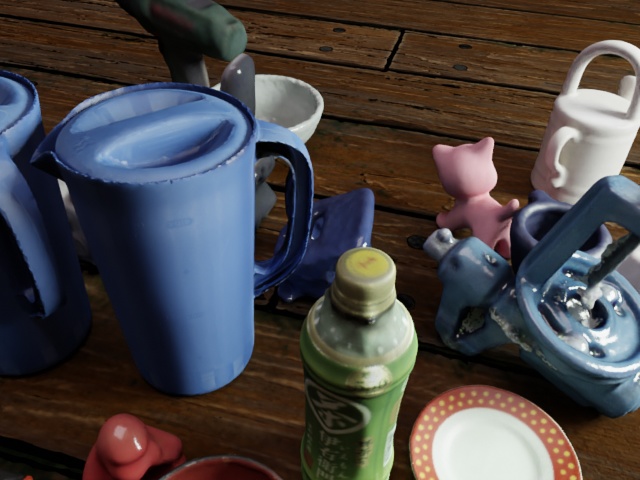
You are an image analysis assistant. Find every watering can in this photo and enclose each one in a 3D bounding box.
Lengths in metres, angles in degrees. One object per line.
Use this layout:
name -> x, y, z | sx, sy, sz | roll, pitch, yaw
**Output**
watering can -> 0.332, -0.147, 0.693 | 0.100, 0.194, 0.173 | 20, 44, 20

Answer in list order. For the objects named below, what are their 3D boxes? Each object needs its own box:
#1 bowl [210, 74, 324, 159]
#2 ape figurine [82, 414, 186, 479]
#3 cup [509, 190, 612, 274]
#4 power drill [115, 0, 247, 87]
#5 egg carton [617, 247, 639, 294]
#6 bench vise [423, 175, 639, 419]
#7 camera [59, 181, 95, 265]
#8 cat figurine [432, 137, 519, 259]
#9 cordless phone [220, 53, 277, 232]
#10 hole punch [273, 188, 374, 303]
bowl -> -0.078, -0.157, 0.778 | 0.167, 0.075, 0.167 | 1, 41, -1
ape figurine -> -0.133, 0.157, 0.399 | 0.078, 0.092, 0.076 | -23, 47, -26
cup -> 0.225, 0.014, 0.577 | 0.091, 0.095, 0.117 | -1, 41, -4
power drill -> -0.203, -0.254, 0.783 | 0.229, 0.208, 0.076 | 20, 44, 20
egg carton -> 0.357, 0.051, 0.559 | 0.107, 0.069, 0.150 | -22, 46, -25
bench vise -> 0.179, 0.033, 0.458 | 0.207, 0.220, 0.121 | 15, 42, 14
camera -> -0.236, -0.053, 0.631 | 0.142, 0.101, 0.137 | 21, 44, 21
cat figurine -> 0.175, -0.054, 0.636 | 0.067, 0.118, 0.127 | -15, 44, -19
cordless phone -> -0.107, -0.096, 0.622 | 0.094, 0.185, 0.147 | 10, 42, 10
hole punch -> 0.005, 0.002, 0.585 | 0.101, 0.091, 0.108 | 6, 41, 4
